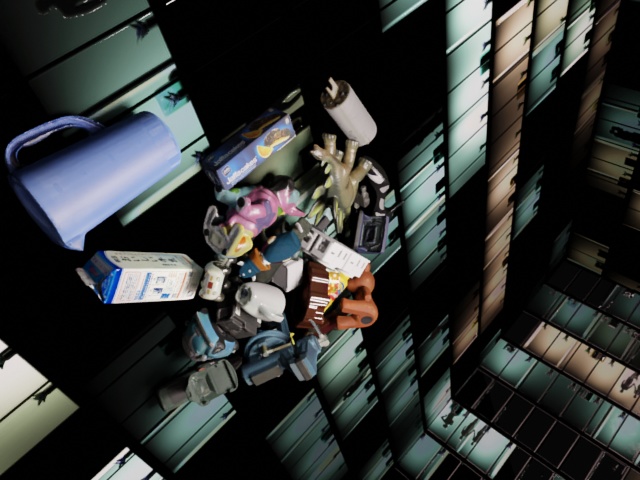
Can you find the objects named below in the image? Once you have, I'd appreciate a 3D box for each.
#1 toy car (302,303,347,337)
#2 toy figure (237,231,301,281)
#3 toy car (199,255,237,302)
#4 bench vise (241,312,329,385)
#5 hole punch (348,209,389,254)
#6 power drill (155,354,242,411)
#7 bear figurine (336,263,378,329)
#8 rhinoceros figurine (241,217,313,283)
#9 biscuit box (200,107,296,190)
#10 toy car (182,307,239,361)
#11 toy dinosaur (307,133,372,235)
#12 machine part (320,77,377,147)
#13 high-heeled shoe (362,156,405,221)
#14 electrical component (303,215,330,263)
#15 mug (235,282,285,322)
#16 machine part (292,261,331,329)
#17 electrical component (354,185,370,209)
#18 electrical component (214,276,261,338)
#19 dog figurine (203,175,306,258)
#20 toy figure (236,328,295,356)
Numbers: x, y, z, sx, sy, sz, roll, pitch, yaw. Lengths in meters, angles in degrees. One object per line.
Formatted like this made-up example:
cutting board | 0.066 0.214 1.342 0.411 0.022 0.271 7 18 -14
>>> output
toy car | 0.009 0.257 1.622 0.202 0.053 0.089 -25 144 -43
toy figure | -0.115 0.036 1.199 0.154 0.064 0.058 -30 176 12
toy car | -0.215 0.075 1.134 0.202 0.056 0.073 -112 -143 -81
bench vise | -0.093 0.243 1.299 0.224 0.241 0.128 -35 121 8
hole punch | 0.130 -0.017 1.478 0.116 0.092 0.142 150 -53 -78
power drill | -0.258 0.318 1.243 0.232 0.207 0.086 -22 93 -28
bear figurine | 0.109 0.163 1.614 0.132 0.196 0.120 2 135 -10
rhinoceros figurine | -0.098 0.020 1.264 0.190 0.112 0.073 -48 143 -1
biscuit box | -0.144 -0.187 1.094 0.203 0.063 0.059 -44 142 -21
toy car | -0.264 0.230 1.240 0.103 0.109 0.161 -32 159 3
toy dinosaur | 0.042 -0.121 1.304 0.198 0.105 0.471 -69 161 -5
machine part | 0.070 -0.294 1.263 0.079 0.079 0.243 -56 146 -4
high-heeled shoe | 0.136 -0.125 1.505 0.145 0.086 0.248 -33 128 15
electrical component | -0.003 -0.004 1.417 0.119 0.048 0.074 -48 144 -12
mug | -0.134 0.142 1.198 0.081 0.110 0.107 -47 144 10
machine part | -0.024 0.144 1.393 0.056 0.179 0.179 11 111 -16
electrical component | 0.107 -0.116 1.452 0.021 0.063 0.093 -41 143 -26
electrical component | -0.188 0.163 1.256 0.134 0.058 0.115 51 34 -51
dog figurine | -0.132 -0.053 1.174 0.219 0.109 0.191 -2 116 -53
toy figure | -0.143 0.282 1.427 0.180 0.082 0.089 3 103 -54
